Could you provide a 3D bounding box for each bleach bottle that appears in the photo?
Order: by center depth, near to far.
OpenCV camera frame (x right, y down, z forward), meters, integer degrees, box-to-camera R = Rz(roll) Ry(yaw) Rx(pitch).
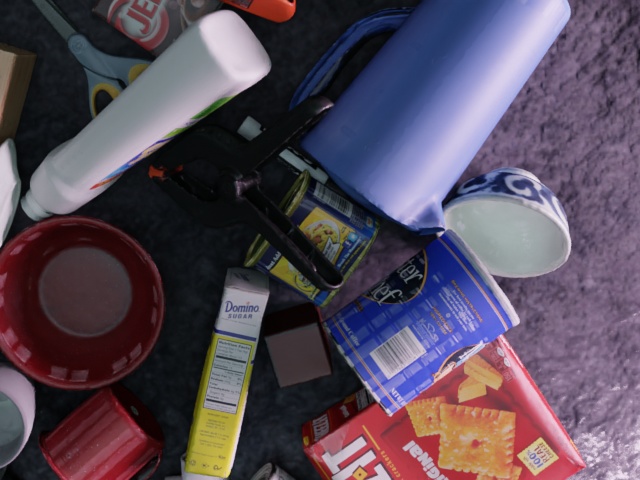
[{"bbox_3d":[-0.162,-0.096,0.921,0.251,0.102,0.068,-34,95,24],"label":"bleach bottle"}]

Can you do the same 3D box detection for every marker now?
[{"bbox_3d":[-0.022,-0.071,0.981,0.121,0.020,0.020,36,97,-8],"label":"marker"}]

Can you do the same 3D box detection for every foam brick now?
[{"bbox_3d":[-0.020,0.095,0.982,0.053,0.078,0.051,-16,101,3],"label":"foam brick"}]

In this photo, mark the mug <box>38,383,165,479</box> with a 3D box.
[{"bbox_3d":[-0.192,0.193,0.995,0.081,0.093,0.117,-42,130,1],"label":"mug"}]

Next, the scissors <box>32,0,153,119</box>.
[{"bbox_3d":[-0.194,-0.176,0.956,0.096,0.016,0.202,-23,102,5],"label":"scissors"}]

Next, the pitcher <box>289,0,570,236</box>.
[{"bbox_3d":[0.094,-0.139,0.926,0.149,0.145,0.243,36,94,-20],"label":"pitcher"}]

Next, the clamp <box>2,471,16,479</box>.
[{"bbox_3d":[-0.333,0.215,0.980,0.039,0.120,0.171,-28,97,25],"label":"clamp"}]

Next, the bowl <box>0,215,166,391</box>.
[{"bbox_3d":[-0.220,0.053,0.978,0.162,0.055,0.162,0,100,-2],"label":"bowl"}]

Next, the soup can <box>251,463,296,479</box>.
[{"bbox_3d":[-0.026,0.269,1.018,0.102,0.068,0.068,38,97,-7],"label":"soup can"}]

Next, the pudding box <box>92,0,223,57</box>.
[{"bbox_3d":[-0.132,-0.221,0.939,0.090,0.039,0.113,35,97,-8],"label":"pudding box"}]

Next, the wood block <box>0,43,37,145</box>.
[{"bbox_3d":[-0.326,-0.077,0.934,0.090,0.090,0.206,17,99,-5],"label":"wood block"}]

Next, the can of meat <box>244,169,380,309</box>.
[{"bbox_3d":[-0.006,0.001,0.968,0.084,0.057,0.102,32,113,-10],"label":"can of meat"}]

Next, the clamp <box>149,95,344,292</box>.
[{"bbox_3d":[-0.064,-0.058,0.911,0.210,0.036,0.164,19,118,33],"label":"clamp"}]

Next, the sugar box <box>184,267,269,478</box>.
[{"bbox_3d":[-0.085,0.119,0.976,0.048,0.093,0.176,10,99,-4],"label":"sugar box"}]

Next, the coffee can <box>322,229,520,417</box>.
[{"bbox_3d":[0.087,0.072,0.933,0.140,0.103,0.103,-37,100,1],"label":"coffee can"}]

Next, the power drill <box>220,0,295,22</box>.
[{"bbox_3d":[-0.032,-0.285,0.902,0.184,0.057,0.187,18,79,-9],"label":"power drill"}]

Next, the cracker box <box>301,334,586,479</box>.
[{"bbox_3d":[0.114,0.195,1.007,0.214,0.072,0.164,-33,99,5],"label":"cracker box"}]
